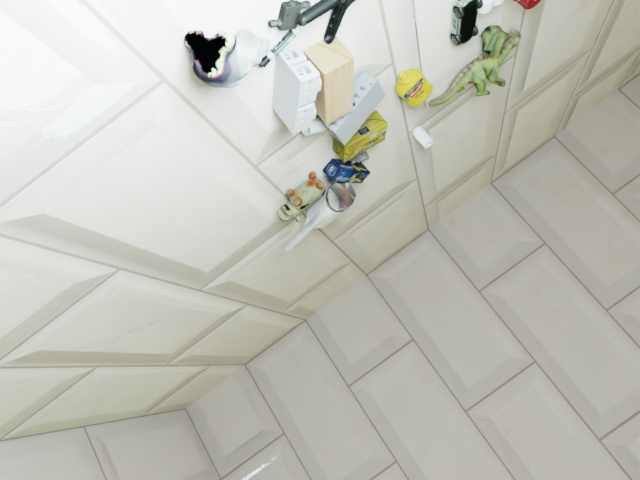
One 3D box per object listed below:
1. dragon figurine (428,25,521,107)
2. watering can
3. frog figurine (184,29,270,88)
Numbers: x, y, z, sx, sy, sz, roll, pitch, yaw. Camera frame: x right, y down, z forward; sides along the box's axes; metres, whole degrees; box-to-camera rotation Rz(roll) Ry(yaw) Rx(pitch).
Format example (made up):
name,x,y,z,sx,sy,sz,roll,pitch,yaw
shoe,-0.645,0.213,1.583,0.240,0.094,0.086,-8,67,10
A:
name,x,y,z,sx,sy,sz,roll,pitch,yaw
dragon figurine,0.530,-0.599,1.715,0.415,0.124,0.237,-29,142,-27
watering can,0.006,-0.092,1.834,0.220,0.104,0.355,-39,-171,44
frog figurine,-0.171,-0.359,1.025,0.137,0.122,0.160,-8,-175,29
